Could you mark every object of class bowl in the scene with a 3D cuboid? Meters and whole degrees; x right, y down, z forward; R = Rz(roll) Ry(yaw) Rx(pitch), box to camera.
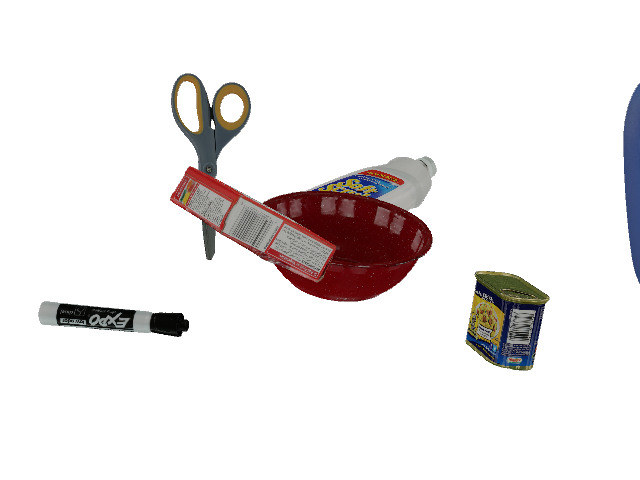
[{"bbox_3d":[0.018,0.010,0.960,0.162,0.055,0.162,6,24,-3],"label":"bowl"}]

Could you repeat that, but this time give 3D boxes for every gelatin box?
[{"bbox_3d":[-0.043,-0.010,0.695,0.089,0.030,0.073,29,1,-38],"label":"gelatin box"}]

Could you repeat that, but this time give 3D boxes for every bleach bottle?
[{"bbox_3d":[0.045,-0.048,1.320,0.250,0.068,0.103,-30,44,-34],"label":"bleach bottle"}]

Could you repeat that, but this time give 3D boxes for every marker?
[{"bbox_3d":[-0.163,0.062,0.843,0.121,0.020,0.020,4,1,11],"label":"marker"}]

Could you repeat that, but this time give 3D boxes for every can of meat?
[{"bbox_3d":[0.206,0.089,1.191,0.057,0.084,0.102,4,14,-17],"label":"can of meat"}]

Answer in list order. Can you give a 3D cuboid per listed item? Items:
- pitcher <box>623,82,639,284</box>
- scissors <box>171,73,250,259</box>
[{"bbox_3d":[0.251,-0.008,0.605,0.149,0.243,0.144,0,22,17],"label":"pitcher"},{"bbox_3d":[-0.105,-0.087,1.155,0.096,0.202,0.016,-16,-4,-19],"label":"scissors"}]
